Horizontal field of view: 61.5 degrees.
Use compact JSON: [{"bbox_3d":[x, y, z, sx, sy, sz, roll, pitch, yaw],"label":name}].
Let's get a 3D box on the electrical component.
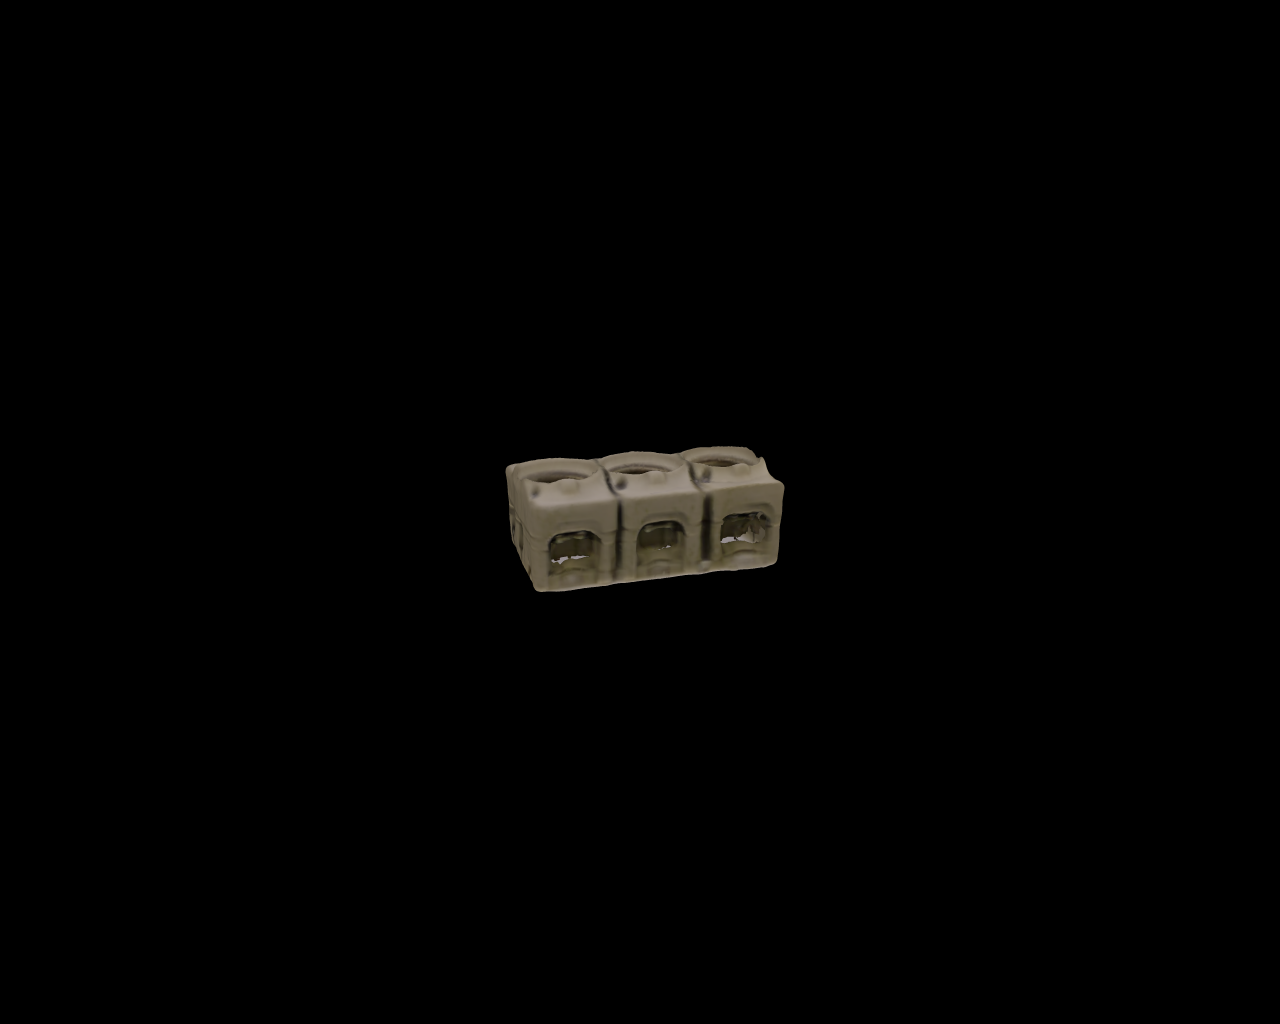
[{"bbox_3d":[0.001,-0.003,0.650,0.150,0.061,0.089,-6,20,-16],"label":"electrical component"}]
